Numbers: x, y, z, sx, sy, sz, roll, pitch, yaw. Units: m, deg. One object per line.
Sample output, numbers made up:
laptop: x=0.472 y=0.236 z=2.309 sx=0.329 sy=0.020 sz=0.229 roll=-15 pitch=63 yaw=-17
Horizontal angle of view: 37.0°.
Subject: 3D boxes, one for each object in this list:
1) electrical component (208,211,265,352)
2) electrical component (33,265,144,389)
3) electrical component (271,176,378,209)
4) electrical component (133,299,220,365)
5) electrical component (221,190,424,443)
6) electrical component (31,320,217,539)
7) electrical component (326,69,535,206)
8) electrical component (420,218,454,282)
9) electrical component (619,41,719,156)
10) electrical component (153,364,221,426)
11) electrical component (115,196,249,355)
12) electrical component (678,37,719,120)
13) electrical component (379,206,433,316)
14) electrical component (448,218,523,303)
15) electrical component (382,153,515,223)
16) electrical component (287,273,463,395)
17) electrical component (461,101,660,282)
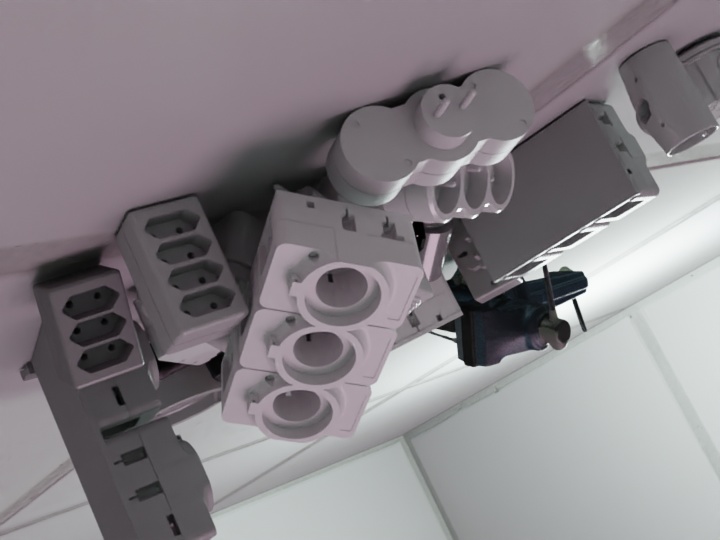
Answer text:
electrical component: x=-0.068 y=0.021 z=0.749 sx=0.113 sy=0.057 sz=0.078 roll=32 pitch=130 yaw=-31
electrical component: x=-0.182 y=0.034 z=0.699 sx=0.047 sy=0.065 sz=0.077 roll=-19 pitch=-165 yaw=-29
electrical component: x=-0.030 y=-0.031 z=0.723 sx=0.076 sy=0.083 sz=0.047 roll=33 pitch=129 yaw=-30
electrical component: x=-0.127 y=0.034 z=0.814 sx=0.050 sy=0.055 sz=0.089 roll=-28 pitch=168 yaw=7
electrical component: x=-0.028 y=0.035 z=0.677 sx=0.089 sy=0.061 sz=0.150 roll=10 pitch=127 yaw=-15
electrical component: x=-0.172 y=0.123 z=0.784 sx=0.060 sy=0.186 sz=0.105 roll=-19 pitch=166 yaw=-28
electrical component: x=0.050 y=-0.090 z=0.670 sx=0.138 sy=0.052 sz=0.073 roll=-21 pitch=167 yaw=-23
electrical component: x=0.055 y=-0.034 z=0.901 sx=0.043 sy=0.043 sz=0.081 roll=-18 pitch=134 yaw=-34
electrical component: x=0.237 y=-0.127 z=0.839 sx=0.043 sy=0.077 sz=0.079 roll=-26 pitch=167 yaw=-1
electrical component: x=-0.177 y=0.105 z=0.990 sx=0.108 sy=0.060 sz=0.108 roll=-25 pitch=168 yaw=-6
electrical component: x=-0.117 y=0.010 z=0.672 sx=0.047 sy=0.083 sz=0.076 roll=-18 pitch=165 yaw=-32
electrical component: x=0.284 y=-0.153 z=0.888 sx=0.080 sy=0.051 sz=0.080 roll=-25 pitch=168 yaw=-6
electrical component: x=0.000 y=0.000 z=0.836 sx=0.100 sy=0.099 sz=0.048 roll=-32 pitch=154 yaw=24
electrical component: x=0.111 y=-0.018 z=1.018 sx=0.047 sy=0.083 sz=0.076 roll=-29 pitch=167 yaw=10
electrical component: x=0.051 y=-0.065 z=0.778 sx=0.074 sy=0.052 sz=0.138 roll=5 pitch=-170 yaw=31
electrical component: x=0.002 y=0.053 z=1.073 sx=0.186 sy=0.060 sz=0.105 roll=-27 pitch=-175 yaw=3
electrical component: x=0.166 y=-0.065 z=0.919 sx=0.150 sy=0.089 sz=0.062 roll=-34 pitch=165 yaw=33
